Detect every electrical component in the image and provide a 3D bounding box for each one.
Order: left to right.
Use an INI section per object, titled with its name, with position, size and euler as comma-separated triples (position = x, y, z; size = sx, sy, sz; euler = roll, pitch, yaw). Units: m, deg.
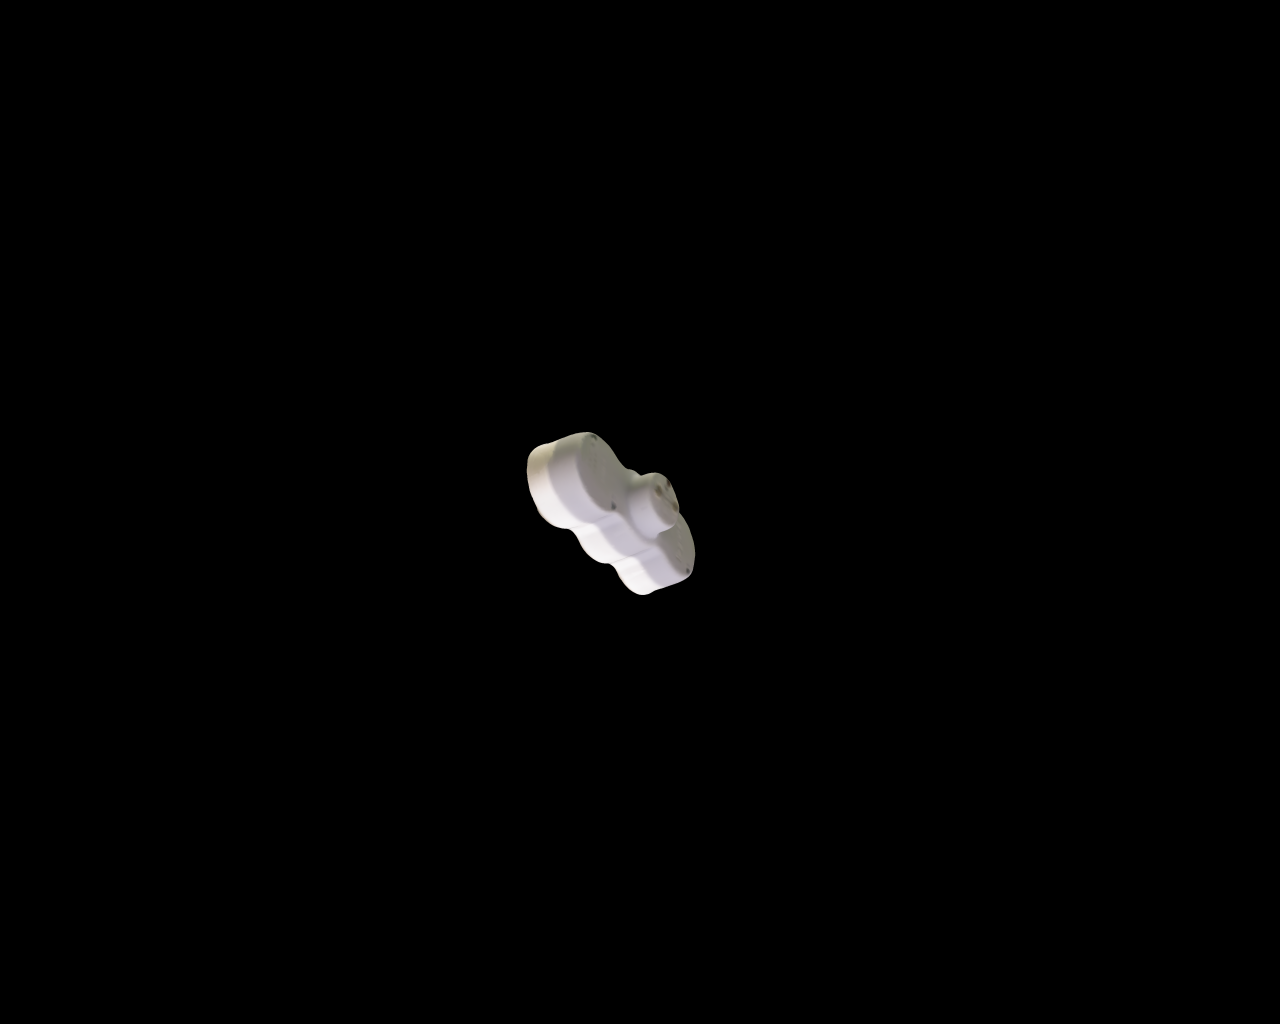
[electrical component]
position = 0.001, -0.003, 0.650
size = 0.073, 0.052, 0.138
euler = -20, -40, 25
